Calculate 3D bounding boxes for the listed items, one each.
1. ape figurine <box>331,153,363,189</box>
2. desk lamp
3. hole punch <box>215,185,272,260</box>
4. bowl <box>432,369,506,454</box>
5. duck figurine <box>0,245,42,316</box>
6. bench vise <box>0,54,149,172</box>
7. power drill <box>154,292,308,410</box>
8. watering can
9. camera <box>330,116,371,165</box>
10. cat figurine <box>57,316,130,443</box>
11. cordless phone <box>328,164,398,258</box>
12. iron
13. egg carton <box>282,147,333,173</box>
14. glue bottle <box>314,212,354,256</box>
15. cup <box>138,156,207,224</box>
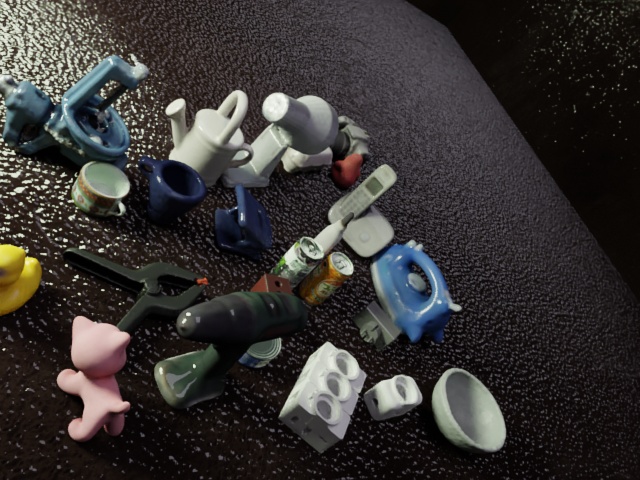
[{"bbox_3d":[0.073,-0.177,1.414,0.078,0.092,0.076,32,35,-19],"label":"ape figurine"},{"bbox_3d":[-0.087,-0.207,1.164,0.204,0.213,0.118,-10,61,-51],"label":"desk lamp"},{"bbox_3d":[-0.128,-0.034,1.044,0.101,0.091,0.108,19,41,-33],"label":"hole punch"},{"bbox_3d":[0.268,0.334,1.088,0.168,0.074,0.167,28,37,-23],"label":"bowl"},{"bbox_3d":[-0.384,0.039,0.695,0.077,0.086,0.105,50,34,8],"label":"duck figurine"},{"bbox_3d":[-0.361,-0.196,0.851,0.208,0.219,0.121,8,48,-42],"label":"bench vise"},{"bbox_3d":[-0.128,0.138,0.752,0.230,0.208,0.075,-8,60,-51],"label":"power drill"},{"bbox_3d":[-0.197,-0.195,1.050,0.173,0.193,0.100,4,50,-45],"label":"watering can"},{"bbox_3d":[0.053,-0.263,1.478,0.137,0.100,0.143,10,47,-41],"label":"camera"},{"bbox_3d":[-0.257,0.156,0.677,0.067,0.117,0.127,-2,55,-48],"label":"cat figurine"},{"bbox_3d":[0.120,-0.063,1.258,0.147,0.184,0.094,48,33,6],"label":"cordless phone"},{"bbox_3d":[0.201,0.087,1.222,0.119,0.141,0.258,9,47,-42],"label":"iron"},{"bbox_3d":[-0.039,-0.211,1.351,0.107,0.069,0.151,54,34,14],"label":"egg carton"},{"bbox_3d":[0.010,0.004,1.078,0.037,0.173,0.078,45,33,1],"label":"glue bottle"},{"bbox_3d":[-0.260,-0.078,0.947,0.118,0.094,0.091,34,35,-16],"label":"cup"}]
